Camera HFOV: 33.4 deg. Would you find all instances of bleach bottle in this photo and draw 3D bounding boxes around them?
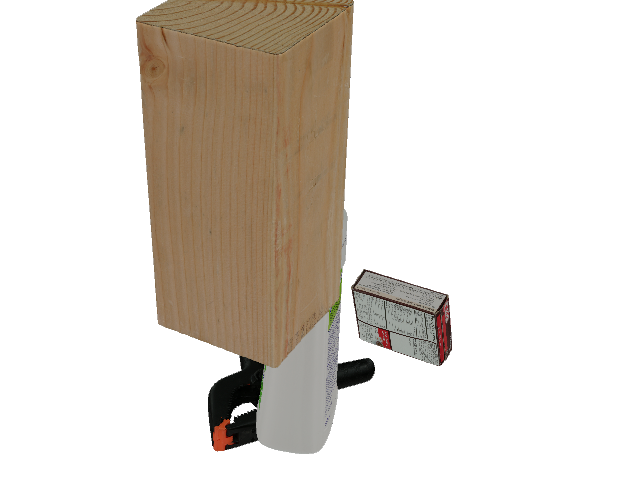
[{"bbox_3d":[-0.011,0.054,0.877,0.068,0.251,0.102,8,34,4],"label":"bleach bottle"}]

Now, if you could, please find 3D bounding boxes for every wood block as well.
[{"bbox_3d":[-0.042,-0.040,0.635,0.091,0.206,0.090,18,37,23],"label":"wood block"}]

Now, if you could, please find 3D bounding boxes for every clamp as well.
[{"bbox_3d":[-0.044,0.154,1.101,0.165,0.036,0.209,11,26,15],"label":"clamp"}]

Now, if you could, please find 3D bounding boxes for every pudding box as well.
[{"bbox_3d":[0.095,0.089,1.239,0.114,0.090,0.039,15,46,26],"label":"pudding box"}]
